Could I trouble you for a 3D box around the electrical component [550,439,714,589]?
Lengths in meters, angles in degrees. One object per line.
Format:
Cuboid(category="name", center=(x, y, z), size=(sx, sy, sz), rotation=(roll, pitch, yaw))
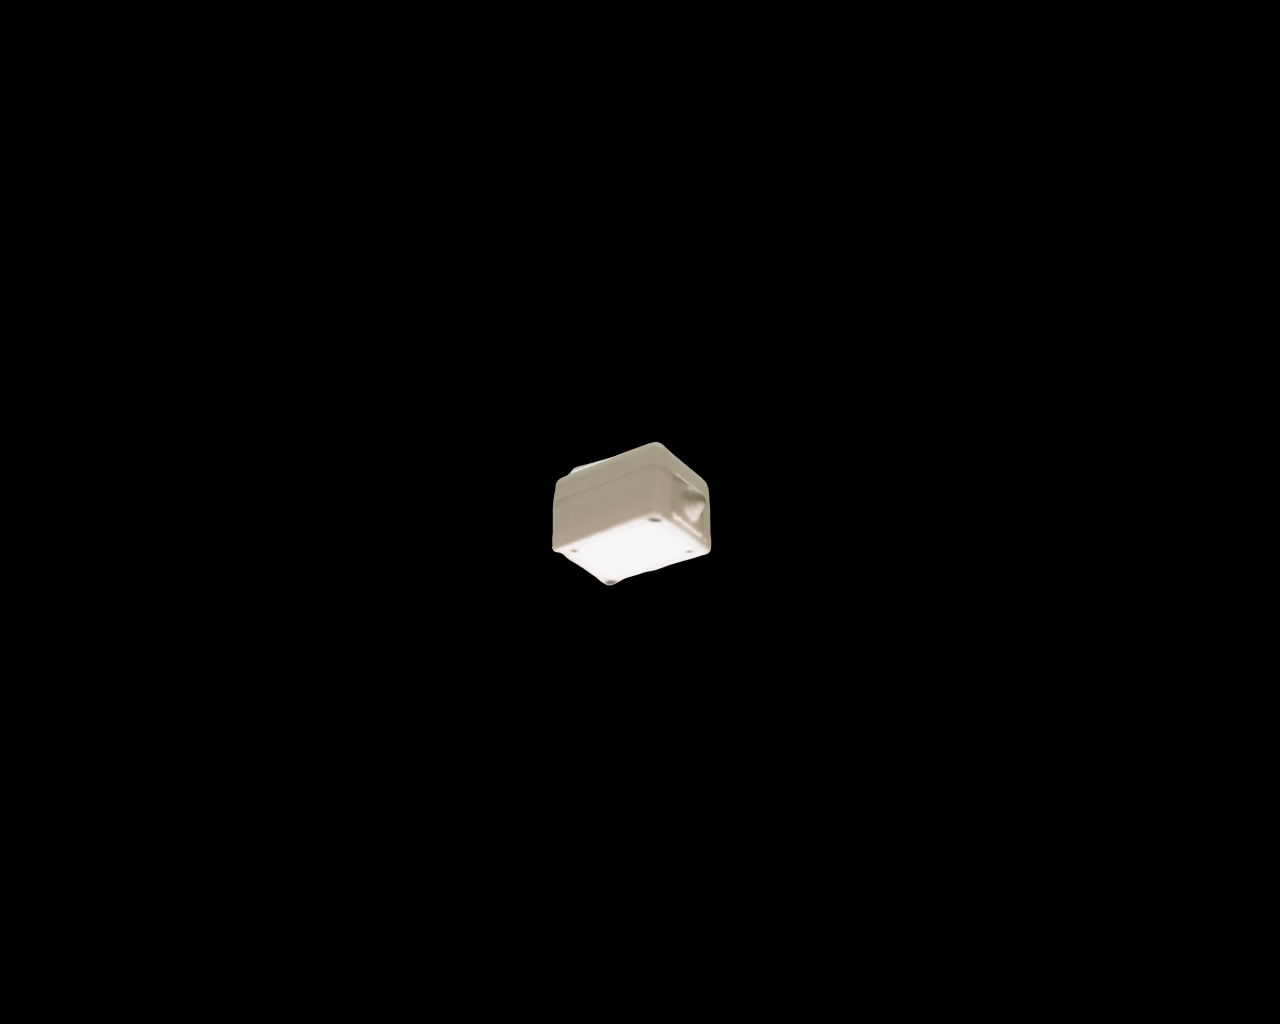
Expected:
Cuboid(category="electrical component", center=(0.001, -0.003, 0.650), size=(0.096, 0.061, 0.061), rotation=(-19, -36, 29))
